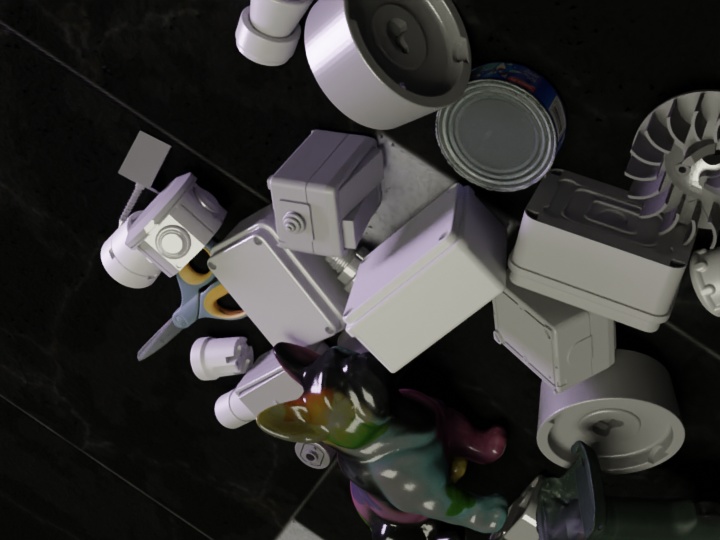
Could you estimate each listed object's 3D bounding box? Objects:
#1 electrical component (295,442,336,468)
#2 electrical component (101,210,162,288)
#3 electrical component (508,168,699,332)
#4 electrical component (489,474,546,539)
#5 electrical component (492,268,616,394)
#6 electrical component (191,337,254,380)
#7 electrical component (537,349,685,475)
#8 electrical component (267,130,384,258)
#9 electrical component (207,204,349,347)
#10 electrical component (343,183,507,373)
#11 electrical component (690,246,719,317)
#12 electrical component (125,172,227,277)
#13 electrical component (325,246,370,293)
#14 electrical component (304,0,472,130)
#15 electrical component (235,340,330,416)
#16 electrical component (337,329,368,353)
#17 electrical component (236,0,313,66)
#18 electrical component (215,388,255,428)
[{"bbox_3d":[-0.031,0.148,0.978,0.044,0.065,0.044,15,130,18],"label":"electrical component"},{"bbox_3d":[-0.192,-0.019,0.945,0.055,0.055,0.047,42,129,-6],"label":"electrical component"},{"bbox_3d":[0.166,-0.014,0.736,0.113,0.078,0.057,20,129,14],"label":"electrical component"},{"bbox_3d":[0.158,0.232,0.947,0.059,0.053,0.095,32,133,4],"label":"electrical component"},{"bbox_3d":[0.139,0.032,0.787,0.096,0.061,0.061,45,153,49],"label":"electrical component"},{"bbox_3d":[-0.127,0.081,0.997,0.046,0.040,0.040,-8,120,26],"label":"electrical component"},{"bbox_3d":[0.188,0.103,0.819,0.108,0.060,0.108,3,140,3],"label":"electrical component"},{"bbox_3d":[-0.024,-0.054,0.796,0.061,0.096,0.061,10,128,21],"label":"electrical component"},{"bbox_3d":[-0.061,0.007,0.890,0.078,0.057,0.113,-25,110,39],"label":"electrical component"},{"bbox_3d":[0.049,0.004,0.775,0.109,0.108,0.056,-39,104,22],"label":"electrical component"},{"bbox_3d":[0.257,0.001,0.722,0.062,0.048,0.048,-23,111,32],"label":"electrical component"},{"bbox_3d":[-0.152,-0.038,0.892,0.051,0.080,0.080,43,133,-14],"label":"electrical component"},{"bbox_3d":[0.000,0.000,0.863,0.078,0.040,0.040,39,133,-3],"label":"electrical component"},{"bbox_3d":[0.013,-0.144,0.702,0.060,0.108,0.108,-25,110,46],"label":"electrical component"},{"bbox_3d":[-0.056,0.101,0.958,0.096,0.061,0.061,-30,107,41],"label":"electrical component"},{"bbox_3d":[0.005,0.062,0.907,0.043,0.043,0.081,36,134,-1],"label":"electrical component"},{"bbox_3d":[-0.061,-0.178,0.756,0.045,0.045,0.055,31,134,4],"label":"electrical component"},{"bbox_3d":[-0.109,0.127,1.021,0.044,0.044,0.065,48,137,-11],"label":"electrical component"}]
